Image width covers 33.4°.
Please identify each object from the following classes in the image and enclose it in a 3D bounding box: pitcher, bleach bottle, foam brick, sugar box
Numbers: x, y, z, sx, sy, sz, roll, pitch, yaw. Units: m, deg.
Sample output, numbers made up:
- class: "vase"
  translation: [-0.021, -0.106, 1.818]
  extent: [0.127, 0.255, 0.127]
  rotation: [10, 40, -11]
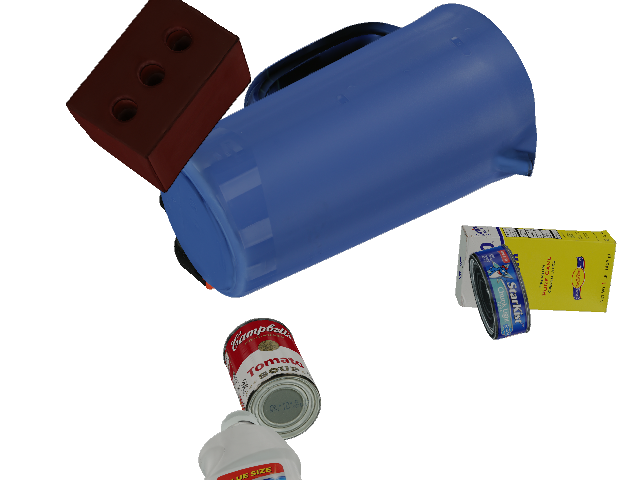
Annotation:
- class: "pitcher"
  translation: [0.012, -0.065, 0.733]
  extent: [0.242, 0.145, 0.149]
  rotation: [-27, 10, -22]
- class: "bleach bottle"
  translation: [-0.055, 0.210, 0.744]
  extent: [0.102, 0.068, 0.251]
  rotation: [-7, 31, -6]
- class: "foam brick"
  translation: [-0.080, -0.075, 0.539]
  extent: [0.053, 0.078, 0.051]
  rotation: [34, -10, 11]
- class: "sugar box"
  translation: [0.252, 0.034, 1.260]
  extent: [0.176, 0.093, 0.048]
  rotation: [1, 20, -3]

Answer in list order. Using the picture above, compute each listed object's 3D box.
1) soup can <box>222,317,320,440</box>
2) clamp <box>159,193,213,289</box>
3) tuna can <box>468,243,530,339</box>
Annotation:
- class: "soup can"
  translation: [-0.044, 0.122, 0.946]
  extent: [0.068, 0.068, 0.102]
  rotation: [0, 24, -17]
- class: "clamp"
  translation: [-0.100, -0.011, 1.105]
  extent: [0.120, 0.039, 0.171]
  rotation: [-11, 37, -7]
- class: "tuna can"
  translation: [0.166, 0.048, 0.997]
  extent: [0.033, 0.086, 0.086]
  rotation: [-14, 0, -2]
